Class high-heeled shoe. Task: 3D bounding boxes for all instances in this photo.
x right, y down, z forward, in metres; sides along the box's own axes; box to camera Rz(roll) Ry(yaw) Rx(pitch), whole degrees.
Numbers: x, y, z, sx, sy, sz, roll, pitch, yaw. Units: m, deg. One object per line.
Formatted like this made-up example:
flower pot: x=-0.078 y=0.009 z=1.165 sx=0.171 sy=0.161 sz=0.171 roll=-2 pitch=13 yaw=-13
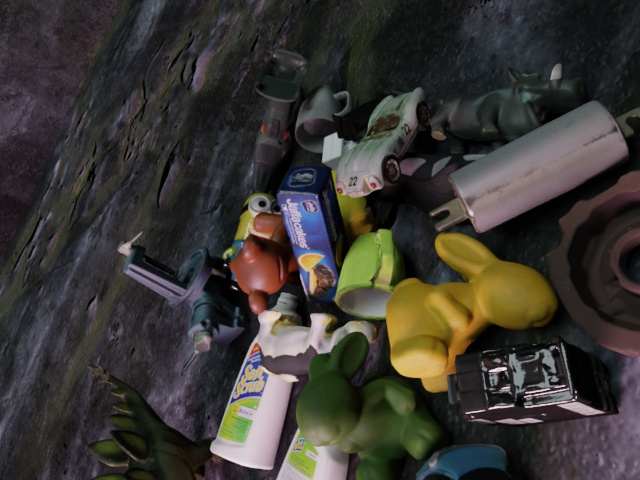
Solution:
high-heeled shoe: x=0.162 y=-0.091 z=0.724 sx=0.249 sy=0.086 sz=0.145 roll=-8 pitch=32 yaw=25

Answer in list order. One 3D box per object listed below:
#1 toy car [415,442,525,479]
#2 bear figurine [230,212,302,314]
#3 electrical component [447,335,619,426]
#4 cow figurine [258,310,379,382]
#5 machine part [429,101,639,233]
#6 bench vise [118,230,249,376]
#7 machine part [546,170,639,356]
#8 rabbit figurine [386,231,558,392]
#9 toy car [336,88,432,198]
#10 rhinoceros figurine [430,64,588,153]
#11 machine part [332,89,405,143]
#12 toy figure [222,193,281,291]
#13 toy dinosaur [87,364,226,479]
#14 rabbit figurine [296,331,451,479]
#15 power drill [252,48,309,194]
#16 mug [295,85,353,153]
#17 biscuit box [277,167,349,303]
toy car: x=0.136 y=0.281 z=0.523 sx=0.103 sy=0.109 sz=0.161 roll=144 pitch=125 yaw=-61
bear figurine: x=-0.079 y=0.029 z=0.794 sx=0.132 sy=0.196 sz=0.120 roll=-2 pitch=105 yaw=32
electrical component: x=0.193 y=0.140 z=0.512 sx=0.134 sy=0.114 sz=0.058 roll=-22 pitch=54 yaw=36
cow figurine: x=-0.004 y=0.146 z=0.729 sx=0.168 sy=0.068 sz=0.098 roll=1 pitch=76 yaw=23
machine part: x=0.232 y=-0.077 z=0.582 sx=0.243 sy=0.079 sz=0.079 roll=-29 pitch=50 yaw=15
bench vise: x=-0.239 y=0.083 z=0.919 sx=0.129 sy=0.240 sz=0.224 roll=-38 pitch=31 yaw=33
machine part: x=0.308 y=0.022 z=0.499 sx=0.179 sy=0.056 sz=0.179 roll=-23 pitch=56 yaw=38
rabbit figurine: x=0.169 y=0.074 z=0.589 sx=0.173 sy=0.121 sz=0.162 roll=-26 pitch=40 yaw=30
toy car: x=0.086 y=-0.130 z=0.712 sx=0.074 sy=0.056 sz=0.202 roll=-5 pitch=41 yaw=43
rhinoceros figurine: x=0.230 y=-0.156 z=0.667 sx=0.190 sy=0.073 sz=0.112 roll=3 pitch=62 yaw=49
machine part: x=0.087 y=-0.192 z=0.811 sx=0.139 sy=0.039 sz=0.084 roll=-28 pitch=43 yaw=-17
toy figure: x=-0.117 y=0.003 z=0.938 sx=0.089 sy=0.082 sz=0.180 roll=4 pitch=76 yaw=47
toy dinosaur: x=-0.234 y=0.336 z=0.800 sx=0.472 sy=0.198 sz=0.105 roll=34 pitch=93 yaw=48
rabbit figurine: x=0.044 y=0.184 z=0.603 sx=0.121 sy=0.170 sz=0.159 roll=-37 pitch=48 yaw=27
power drill: x=-0.074 y=-0.214 z=0.949 sx=0.086 sy=0.207 sz=0.232 roll=13 pitch=66 yaw=4
mug: x=0.009 y=-0.221 z=0.922 sx=0.109 sy=0.080 sz=0.107 roll=-32 pitch=42 yaw=37
biscuit box: x=-0.001 y=-0.002 z=0.721 sx=0.059 sy=0.202 sz=0.063 roll=3 pitch=44 yaw=21
